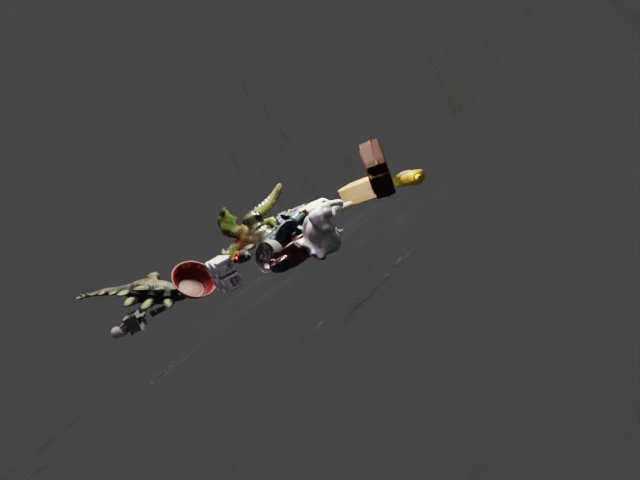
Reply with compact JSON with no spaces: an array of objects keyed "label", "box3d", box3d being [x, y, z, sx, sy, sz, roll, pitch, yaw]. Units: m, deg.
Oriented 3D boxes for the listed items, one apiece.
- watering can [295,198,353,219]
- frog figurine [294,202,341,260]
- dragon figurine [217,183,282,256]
[{"label":"watering can","box3d":[0.006,-0.106,2.111,0.222,0.104,0.349,-26,-6,21]},{"label":"frog figurine","box3d":[0.009,-0.038,1.443,0.123,0.157,0.140,3,27,-32]},{"label":"dragon figurine","box3d":[-0.326,-0.076,2.247,0.242,0.407,0.123,12,11,-20]}]
